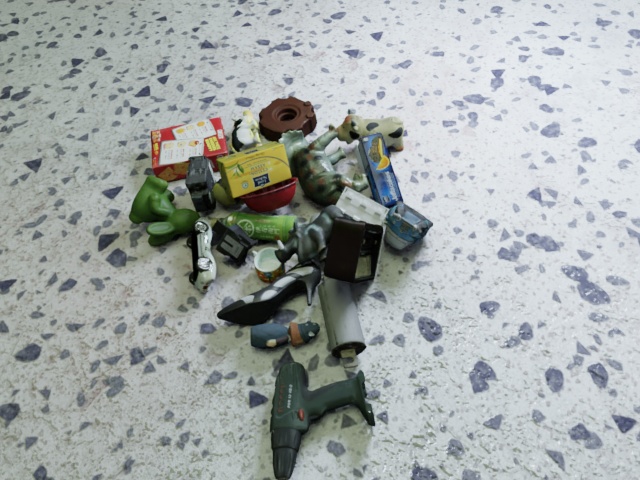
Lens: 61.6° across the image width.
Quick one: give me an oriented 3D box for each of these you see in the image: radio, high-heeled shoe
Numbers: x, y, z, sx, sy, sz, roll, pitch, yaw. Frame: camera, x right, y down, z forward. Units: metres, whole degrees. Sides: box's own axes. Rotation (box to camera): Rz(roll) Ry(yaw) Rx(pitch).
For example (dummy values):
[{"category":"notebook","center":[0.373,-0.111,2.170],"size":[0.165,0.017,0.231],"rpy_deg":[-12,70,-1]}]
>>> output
[{"category":"radio","center":[0.080,0.021,1.191],"size":[0.073,0.229,0.131],"rpy_deg":[12,92,16]},{"category":"high-heeled shoe","center":[-0.118,0.112,1.255],"size":[0.249,0.086,0.145],"rpy_deg":[-8,43,0]}]

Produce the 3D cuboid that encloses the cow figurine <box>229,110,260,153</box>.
[{"category":"cow figurine","center":[-0.229,-0.317,1.606],"size":[0.098,0.068,0.167],"rpy_deg":[-18,51,0]}]

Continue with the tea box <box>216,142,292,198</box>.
[{"category":"tea box","center":[-0.168,-0.182,1.377],"size":[0.170,0.098,0.068],"rpy_deg":[-24,25,-21]}]

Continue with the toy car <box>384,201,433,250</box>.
[{"category":"toy car","center":[0.205,-0.025,1.303],"size":[0.109,0.103,0.161],"rpy_deg":[34,16,5]}]

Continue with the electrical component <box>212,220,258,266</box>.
[{"category":"electrical component","center":[-0.220,-0.002,1.325],"size":[0.119,0.075,0.048],"rpy_deg":[39,21,3]}]

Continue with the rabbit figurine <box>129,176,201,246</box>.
[{"category":"rabbit figurine","center":[-0.400,-0.066,1.399],"size":[0.170,0.121,0.159],"rpy_deg":[26,62,6]}]

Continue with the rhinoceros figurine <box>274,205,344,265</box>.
[{"category":"rhinoceros figurine","center":[-0.020,-0.008,1.256],"size":[0.190,0.073,0.112],"rpy_deg":[-39,71,-4]}]

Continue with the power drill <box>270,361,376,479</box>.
[{"category":"power drill","center":[0.003,0.346,1.062],"size":[0.207,0.085,0.232],"rpy_deg":[-14,49,5]}]

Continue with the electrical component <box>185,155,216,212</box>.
[{"category":"electrical component","center":[-0.319,-0.144,1.447],"size":[0.058,0.114,0.134],"rpy_deg":[-8,50,3]}]

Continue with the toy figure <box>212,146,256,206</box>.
[{"category":"toy figure","center":[-0.218,-0.172,1.444],"size":[0.180,0.089,0.082],"rpy_deg":[-50,58,6]}]

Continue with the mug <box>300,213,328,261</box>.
[{"category":"mug","center":[-0.003,-0.004,1.327],"size":[0.110,0.080,0.107],"rpy_deg":[6,61,1]}]

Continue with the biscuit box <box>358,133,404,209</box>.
[{"category":"biscuit box","center":[0.158,-0.175,1.407],"size":[0.063,0.059,0.202],"rpy_deg":[-15,78,-7]}]

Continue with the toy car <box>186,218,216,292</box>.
[{"category":"toy car","center":[-0.292,0.034,1.328],"size":[0.056,0.073,0.202],"rpy_deg":[9,46,-27]}]

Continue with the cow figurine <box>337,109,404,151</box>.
[{"category":"cow figurine","center":[0.141,-0.308,1.519],"size":[0.195,0.127,0.085],"rpy_deg":[-6,49,-1]}]

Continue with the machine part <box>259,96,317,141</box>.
[{"category":"machine part","center":[-0.100,-0.366,1.635],"size":[0.179,0.056,0.179],"rpy_deg":[-4,52,5]}]

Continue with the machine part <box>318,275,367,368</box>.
[{"category":"machine part","center":[0.047,0.169,1.188],"size":[0.079,0.079,0.243],"rpy_deg":[-12,51,-3]}]

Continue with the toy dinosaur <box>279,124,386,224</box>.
[{"category":"toy dinosaur","center":[0.006,-0.168,1.438],"size":[0.192,0.131,0.405],"rpy_deg":[-28,58,1]}]

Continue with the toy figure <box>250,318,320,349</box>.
[{"category":"toy figure","center":[-0.076,0.207,1.186],"size":[0.155,0.057,0.064],"rpy_deg":[-3,57,-3]}]
